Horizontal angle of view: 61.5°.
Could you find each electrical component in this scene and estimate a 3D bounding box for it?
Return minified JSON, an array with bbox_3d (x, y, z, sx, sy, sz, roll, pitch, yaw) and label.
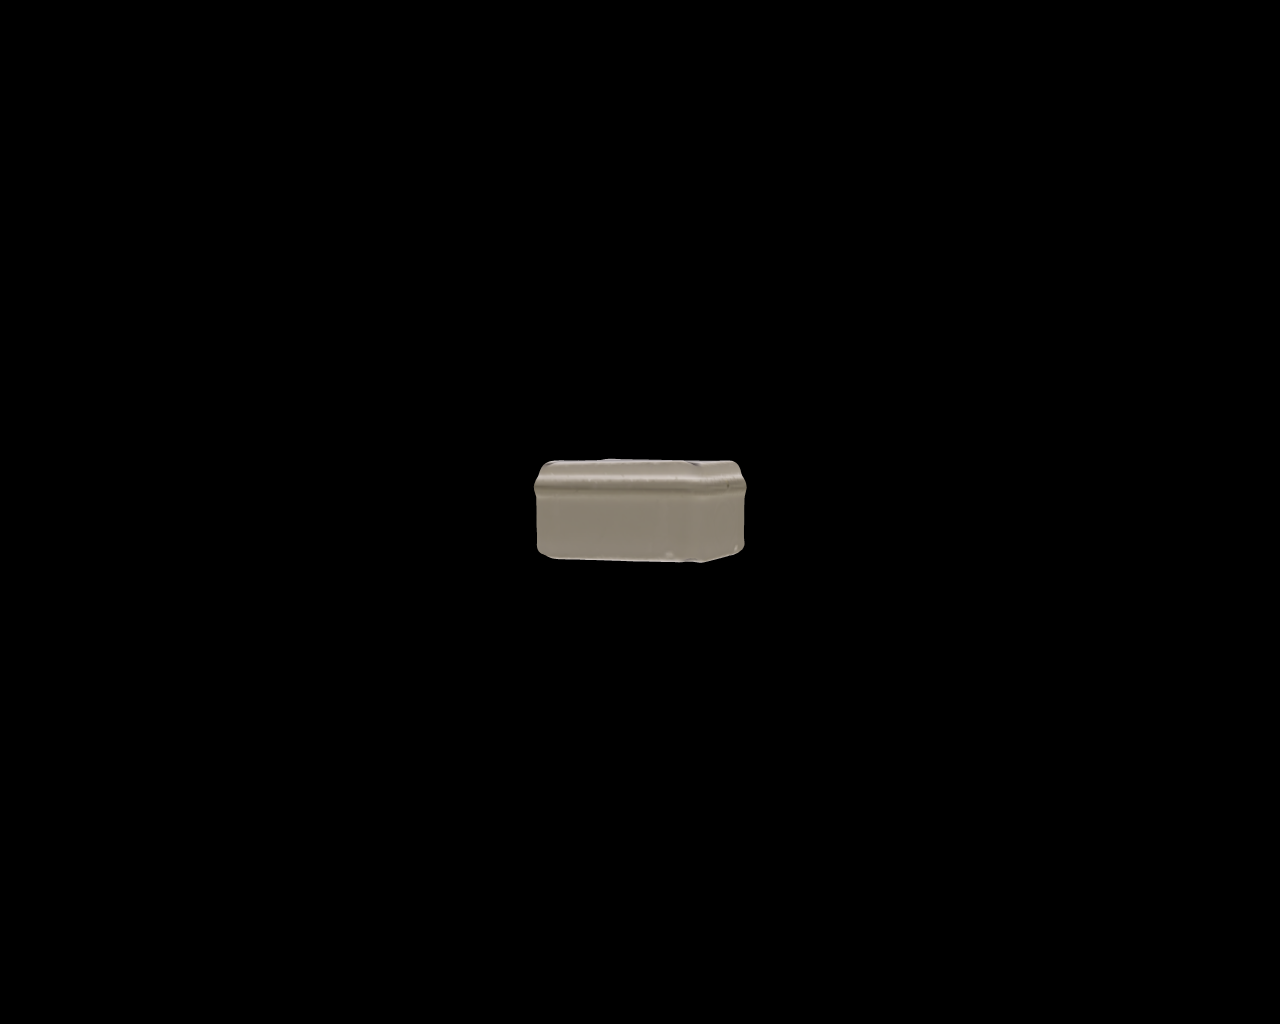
[{"bbox_3d":[0.001,-0.003,0.650,0.113,0.057,0.078,2,4,27],"label":"electrical component"}]
